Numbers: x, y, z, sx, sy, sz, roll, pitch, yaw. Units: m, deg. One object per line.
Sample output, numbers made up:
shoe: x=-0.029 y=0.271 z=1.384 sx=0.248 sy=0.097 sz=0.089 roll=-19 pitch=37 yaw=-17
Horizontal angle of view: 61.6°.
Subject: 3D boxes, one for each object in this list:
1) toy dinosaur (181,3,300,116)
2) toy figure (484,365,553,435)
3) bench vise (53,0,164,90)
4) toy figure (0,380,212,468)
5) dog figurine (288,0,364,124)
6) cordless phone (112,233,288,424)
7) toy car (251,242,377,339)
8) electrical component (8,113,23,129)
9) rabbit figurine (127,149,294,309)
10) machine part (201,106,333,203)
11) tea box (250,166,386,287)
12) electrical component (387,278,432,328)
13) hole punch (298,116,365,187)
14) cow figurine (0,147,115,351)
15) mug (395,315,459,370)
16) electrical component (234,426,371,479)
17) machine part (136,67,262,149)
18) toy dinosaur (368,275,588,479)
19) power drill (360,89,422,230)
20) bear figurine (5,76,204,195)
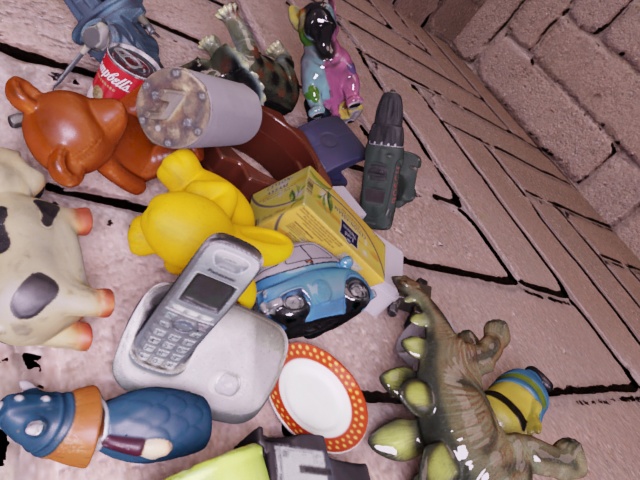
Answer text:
toy dinosaur: x=-0.105 y=-0.280 z=0.961 sx=0.404 sy=0.131 sz=0.192 roll=-6 pitch=71 yaw=-61
toy figure: x=0.259 y=0.229 z=0.738 sx=0.089 sy=0.082 sz=0.180 roll=32 pitch=33 yaw=23
bench vise: x=-0.312 y=-0.313 z=0.737 sx=0.240 sy=0.129 sz=0.224 roll=54 pitch=20 yaw=-13
toy figure: x=-0.159 y=0.139 z=0.404 sx=0.154 sy=0.064 sz=0.057 roll=12 pitch=78 yaw=-33
dog figurine: x=0.007 y=-0.331 z=1.000 sx=0.191 sy=0.108 sz=0.219 roll=63 pitch=14 yaw=-88
cordless phone: x=-0.077 y=0.070 z=0.457 sx=0.146 sy=0.184 sz=0.089 roll=27 pitch=37 yaw=-23
toy car: x=-0.025 y=0.055 z=0.607 sx=0.161 sy=0.109 sz=0.103 roll=-2 pitch=61 yaw=-42
electrical component: x=-0.303 y=-0.136 z=0.619 sx=0.063 sy=0.021 sz=0.094 roll=51 pitch=46 yaw=4
rabbit figurine: x=-0.116 y=-0.002 z=0.519 sx=0.162 sy=0.122 sz=0.173 roll=39 pitch=-2 yaw=-3
machine part: x=-0.096 y=-0.112 z=0.773 sx=0.201 sy=0.087 sz=0.201 roll=11 pitch=42 yaw=-43
tea box: x=-0.001 y=-0.002 z=0.674 sx=0.169 sy=0.098 sz=0.068 roll=45 pitch=37 yaw=-35
electrical component: x=0.139 y=0.096 z=0.814 sx=0.078 sy=0.045 sz=0.102 roll=11 pitch=31 yaw=2
hole punch: x=0.010 y=-0.156 z=0.949 sx=0.116 sy=0.092 sz=0.142 roll=-12 pitch=62 yaw=-50
cow figurine: x=-0.261 y=-0.001 z=0.452 sx=0.127 sy=0.085 sz=0.195 roll=12 pitch=42 yaw=-49
mug: x=0.164 y=0.164 z=0.718 sx=0.107 sy=0.081 sz=0.109 roll=45 pitch=29 yaw=-8
electrical component: x=-0.014 y=0.214 z=0.480 sx=0.119 sy=0.047 sz=0.075 roll=19 pitch=37 yaw=-33
machine part: x=-0.121 y=-0.137 z=0.577 sx=0.079 sy=0.079 sz=0.243 roll=41 pitch=15 yaw=0
toy dinosaur: x=0.166 y=0.239 z=0.566 sx=0.198 sy=0.105 sz=0.471 roll=-9 pitch=60 yaw=-27
power drill: x=0.130 y=-0.134 z=0.957 sx=0.086 sy=0.231 sz=0.207 roll=10 pitch=6 yaw=13
bear figurine: x=-0.213 y=-0.116 z=0.554 sx=0.120 sy=0.132 sz=0.196 roll=60 pitch=-2 yaw=1
